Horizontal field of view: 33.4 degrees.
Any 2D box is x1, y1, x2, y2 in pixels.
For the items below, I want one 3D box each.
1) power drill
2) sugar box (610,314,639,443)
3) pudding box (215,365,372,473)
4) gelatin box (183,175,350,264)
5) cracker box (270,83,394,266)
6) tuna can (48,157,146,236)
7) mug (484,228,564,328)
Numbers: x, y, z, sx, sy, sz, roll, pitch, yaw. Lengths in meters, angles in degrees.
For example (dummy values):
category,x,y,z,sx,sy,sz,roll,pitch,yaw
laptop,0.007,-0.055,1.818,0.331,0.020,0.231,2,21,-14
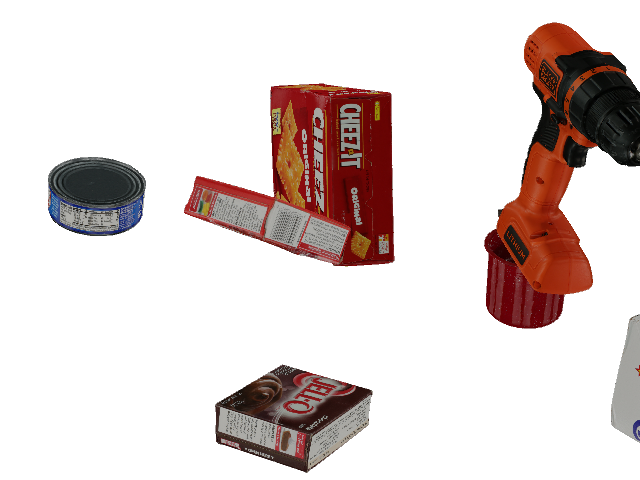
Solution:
category,x,y,z,sx,sy,sz,roll,pitch,yaw
power drill,0.196,-0.054,0.826,0.057,0.188,0.184,-1,34,-12
sugar box,0.281,0.123,0.718,0.048,0.093,0.176,-15,29,-37
pudding box,-0.021,0.144,0.882,0.090,0.039,0.113,11,18,26
gelatin box,-0.034,-0.013,0.712,0.073,0.030,0.089,18,-1,37
cracker box,0.007,-0.075,1.095,0.072,0.164,0.214,-6,12,-16
tuna can,-0.200,-0.040,0.956,0.086,0.034,0.086,8,32,-5
mug,0.215,0.033,1.134,0.093,0.081,0.117,-6,31,-7
